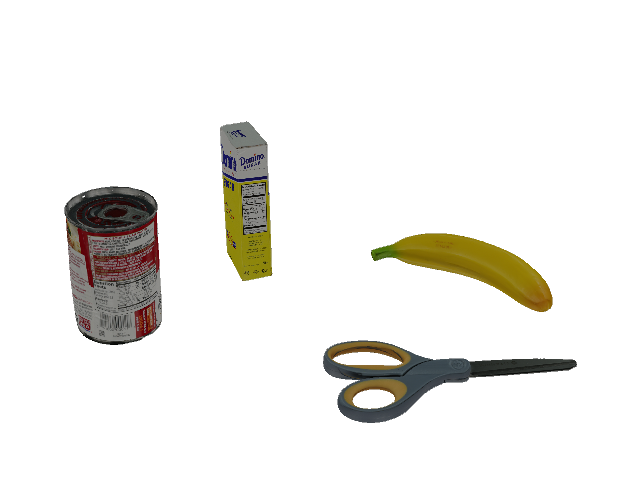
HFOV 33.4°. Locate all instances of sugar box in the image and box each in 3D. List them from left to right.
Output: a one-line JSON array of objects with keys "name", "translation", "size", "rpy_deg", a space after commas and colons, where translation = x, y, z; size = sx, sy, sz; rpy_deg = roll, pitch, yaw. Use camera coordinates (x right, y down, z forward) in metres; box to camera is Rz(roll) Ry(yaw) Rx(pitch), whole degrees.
[{"name": "sugar box", "translation": [-0.093, -0.049, 1.320], "size": [0.048, 0.176, 0.093], "rpy_deg": [-11, 25, -15]}]

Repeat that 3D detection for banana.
[{"name": "banana", "translation": [0.146, 0.027, 1.029], "size": [0.198, 0.037, 0.069], "rpy_deg": [15, 43, 38]}]

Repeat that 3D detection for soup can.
[{"name": "soup can", "translation": [-0.155, 0.020, 0.809], "size": [0.068, 0.102, 0.068], "rpy_deg": [1, 29, -1]}]

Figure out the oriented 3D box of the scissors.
[{"name": "scissors", "translation": [0.099, 0.114, 0.837], "size": [0.202, 0.016, 0.096], "rpy_deg": [6, 35, 9]}]
